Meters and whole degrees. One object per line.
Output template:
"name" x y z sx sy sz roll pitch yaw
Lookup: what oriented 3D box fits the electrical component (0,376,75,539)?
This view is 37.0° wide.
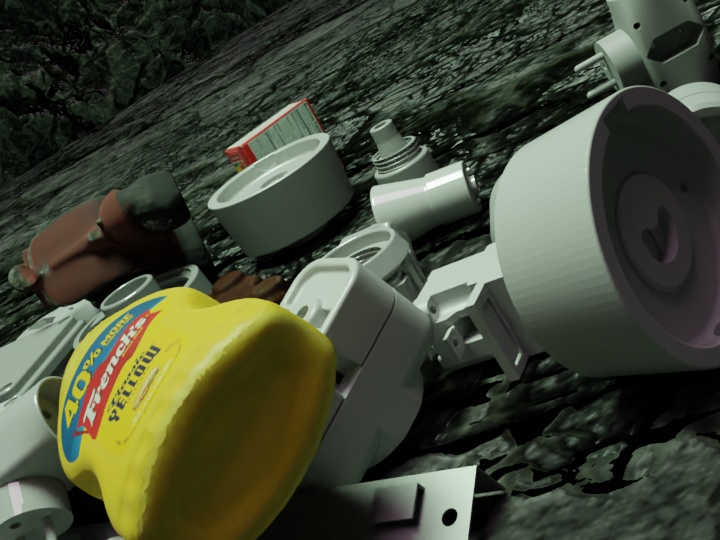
"electrical component" -0.157 0.103 0.502 0.077 0.043 0.079 -37 55 17

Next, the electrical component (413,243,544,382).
"electrical component" 0.061 0.015 0.504 0.064 0.042 0.081 -20 20 33

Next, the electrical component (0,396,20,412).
"electrical component" -0.240 0.138 0.626 0.109 0.056 0.108 -25 19 17

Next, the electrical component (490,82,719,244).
"electrical component" 0.132 -0.051 0.552 0.138 0.052 0.073 -25 19 16

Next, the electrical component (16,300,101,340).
"electrical component" -0.229 0.058 0.841 0.079 0.043 0.077 -9 28 49

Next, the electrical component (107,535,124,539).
"electrical component" -0.067 0.123 0.418 0.081 0.043 0.043 -16 23 38

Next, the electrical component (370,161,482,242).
"electrical component" 0.045 -0.044 0.689 0.065 0.044 0.044 -20 20 16

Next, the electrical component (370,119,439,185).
"electrical component" 0.029 -0.076 0.761 0.043 0.062 0.043 -27 18 10

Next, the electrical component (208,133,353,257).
"electrical component" -0.056 -0.052 0.835 0.108 0.060 0.108 -27 19 10

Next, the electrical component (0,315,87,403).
"electrical component" -0.241 0.094 0.743 0.109 0.056 0.108 -23 19 21

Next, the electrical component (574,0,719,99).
"electrical component" 0.173 -0.136 0.671 0.079 0.077 0.043 -29 19 5

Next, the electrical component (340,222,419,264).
"electrical component" 0.000 0.000 0.638 0.062 0.043 0.043 -22 20 28

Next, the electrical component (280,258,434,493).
"electrical component" -0.012 0.050 0.473 0.054 0.059 0.095 -1 56 59

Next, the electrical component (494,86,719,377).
"electrical component" 0.098 -0.010 0.416 0.060 0.108 0.108 -20 20 46

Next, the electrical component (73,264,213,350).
"electrical component" -0.143 0.038 0.731 0.108 0.060 0.108 -27 18 10

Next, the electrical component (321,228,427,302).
"electrical component" 0.009 0.015 0.561 0.078 0.057 0.058 -25 19 16
